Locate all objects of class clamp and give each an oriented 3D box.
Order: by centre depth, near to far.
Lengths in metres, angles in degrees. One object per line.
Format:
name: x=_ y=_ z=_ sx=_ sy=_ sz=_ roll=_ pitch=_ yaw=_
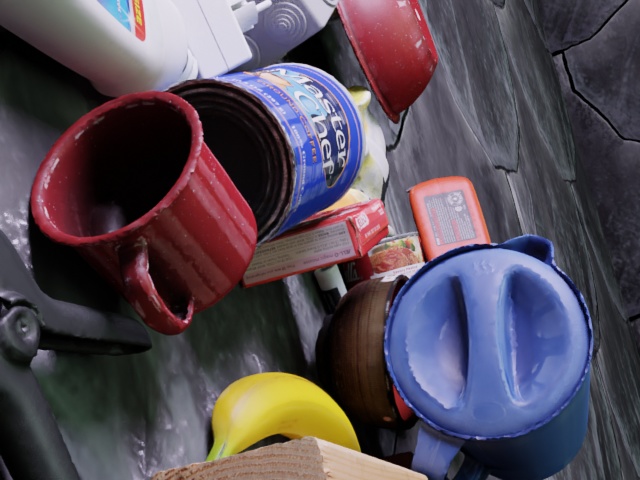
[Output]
clamp: x=-0.129 y=0.037 z=0.449 sx=0.171 sy=0.039 sz=0.120 roll=60 pitch=21 yaw=-30

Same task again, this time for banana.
banana: x=-0.018 y=0.121 z=0.673 sx=0.197 sy=0.037 sz=0.069 roll=26 pitch=80 yaw=-58

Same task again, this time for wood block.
wood block: x=0.000 y=0.169 z=0.573 sx=0.206 sy=0.090 sz=0.091 roll=40 pitch=36 yaw=-64

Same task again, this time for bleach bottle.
bleach bottle: x=-0.136 y=-0.145 z=0.540 sx=0.250 sy=0.068 sz=0.102 roll=37 pitch=41 yaw=-61

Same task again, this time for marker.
marker: x=0.026 y=0.075 z=0.834 sx=0.121 sy=0.020 sz=0.020 roll=68 pitch=22 yaw=-13

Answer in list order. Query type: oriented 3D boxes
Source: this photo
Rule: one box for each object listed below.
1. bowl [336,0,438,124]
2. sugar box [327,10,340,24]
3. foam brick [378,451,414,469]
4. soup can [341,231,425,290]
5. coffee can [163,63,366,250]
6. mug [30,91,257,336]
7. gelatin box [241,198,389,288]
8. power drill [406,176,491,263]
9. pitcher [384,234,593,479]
bowl: x=0.058 y=-0.183 z=0.909 sx=0.162 sy=0.055 sz=0.162 roll=-22 pitch=90 yaw=-77
sugar box: x=-0.016 y=-0.238 z=0.933 sx=0.176 sy=0.048 sz=0.093 roll=-31 pitch=103 yaw=-72
foam brick: x=0.058 y=0.199 z=0.776 sx=0.078 sy=0.051 sz=0.053 roll=53 pitch=29 yaw=-42
soup can: x=0.060 y=0.051 z=0.871 sx=0.068 sy=0.069 sz=0.102 roll=-6 pitch=80 yaw=-69
coffee can: x=-0.040 y=-0.052 z=0.650 sx=0.103 sy=0.103 sz=0.140 roll=71 pitch=21 yaw=-6
mug: x=-0.081 y=-0.005 z=0.528 sx=0.081 sy=0.093 sz=0.117 roll=56 pitch=15 yaw=-48
gelatin box: x=-0.005 y=0.001 z=0.716 sx=0.030 sy=0.089 sz=0.073 roll=71 pitch=21 yaw=-6
power drill: x=0.118 y=0.046 z=0.955 sx=0.187 sy=0.057 sz=0.184 roll=84 pitch=-8 yaw=-61
pitcher: x=0.131 y=0.114 z=0.780 sx=0.242 sy=0.149 sz=0.145 roll=55 pitch=14 yaw=-62
